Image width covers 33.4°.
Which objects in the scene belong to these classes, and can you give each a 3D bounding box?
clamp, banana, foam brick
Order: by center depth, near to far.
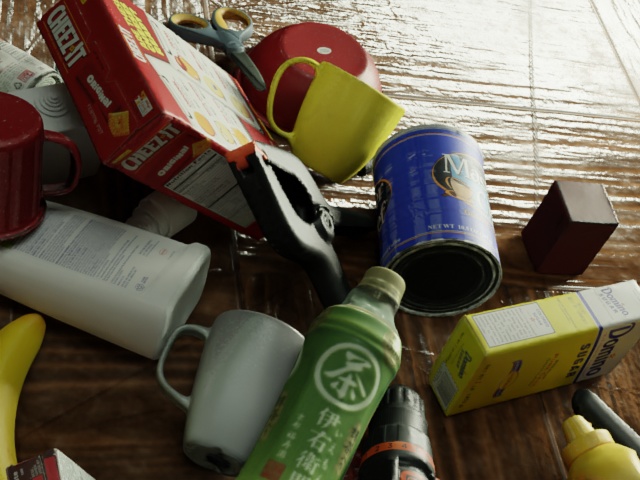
[{"bbox_3d":[-0.220,0.131,0.746,0.069,0.037,0.198,23,41,-42],"label":"banana"},{"bbox_3d":[-0.006,0.001,0.857,0.209,0.036,0.164,44,33,-45],"label":"clamp"},{"bbox_3d":[0.270,0.187,0.858,0.120,0.039,0.171,4,49,-14],"label":"clamp"},{"bbox_3d":[0.232,-0.011,0.995,0.051,0.078,0.053,3,51,-18],"label":"foam brick"}]

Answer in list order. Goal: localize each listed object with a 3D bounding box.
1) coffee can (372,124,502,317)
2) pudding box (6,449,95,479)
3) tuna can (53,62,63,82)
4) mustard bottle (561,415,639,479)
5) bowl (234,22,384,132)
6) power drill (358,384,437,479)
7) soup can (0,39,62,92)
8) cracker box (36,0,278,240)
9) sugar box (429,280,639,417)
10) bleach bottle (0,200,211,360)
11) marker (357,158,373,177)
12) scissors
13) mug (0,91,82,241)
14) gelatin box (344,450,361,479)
[{"bbox_3d":[0.100,-0.018,0.939,0.102,0.103,0.140,9,48,-11],"label":"coffee can"},{"bbox_3d":[-0.148,0.191,0.661,0.039,0.113,0.090,-23,57,2],"label":"pudding box"},{"bbox_3d":[-0.206,-0.146,0.995,0.086,0.034,0.086,9,47,-11],"label":"tuna can"},{"bbox_3d":[0.232,0.213,0.784,0.058,0.096,0.192,-25,56,-4],"label":"mustard bottle"},{"bbox_3d":[-0.003,-0.169,1.071,0.162,0.055,0.162,10,47,-11],"label":"bowl"},{"bbox_3d":[0.108,0.201,0.744,0.187,0.057,0.184,28,35,-14],"label":"power drill"},{"bbox_3d":[-0.288,-0.142,0.941,0.102,0.069,0.068,30,47,8],"label":"soup can"},{"bbox_3d":[-0.118,-0.102,0.885,0.213,0.072,0.164,28,26,-56],"label":"cracker box"},{"bbox_3d":[0.183,0.089,0.879,0.176,0.093,0.048,-8,54,-24],"label":"sugar box"},{"bbox_3d":[-0.220,0.005,0.838,0.251,0.068,0.102,22,37,6],"label":"bleach bottle"},{"bbox_3d":[0.079,-0.087,1.051,0.120,0.020,0.020,-23,61,-34],"label":"marker"},{"bbox_3d":[-0.103,-0.189,1.045,0.096,0.016,0.202,1,31,-6],"label":"scissors"},{"bbox_3d":[-0.236,-0.057,0.793,0.117,0.082,0.093,2,37,-17],"label":"mug"},{"bbox_3d":[0.030,0.200,0.771,0.089,0.030,0.073,36,48,14],"label":"gelatin box"}]
